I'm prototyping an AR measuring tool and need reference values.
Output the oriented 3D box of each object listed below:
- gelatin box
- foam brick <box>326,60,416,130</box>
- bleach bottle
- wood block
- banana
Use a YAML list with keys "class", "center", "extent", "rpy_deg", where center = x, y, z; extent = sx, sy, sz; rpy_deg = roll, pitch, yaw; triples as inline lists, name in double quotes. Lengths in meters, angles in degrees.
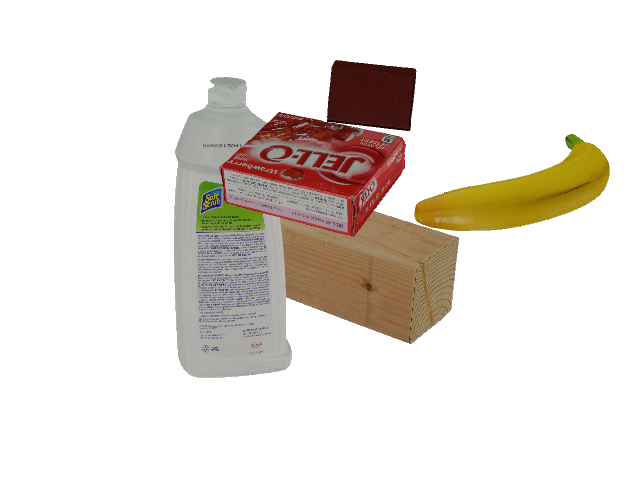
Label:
- class: "gelatin box"
  center: [-0.004, -0.042, 0.638]
  extent: [0.089, 0.030, 0.073]
  rpy_deg: [14, 39, 23]
- class: "foam brick"
  center: [0.047, -0.133, 0.975]
  extent: [0.078, 0.051, 0.053]
  rpy_deg: [7, 17, 5]
- class: "bleach bottle"
  center: [-0.072, -0.011, 0.898]
  extent: [0.102, 0.251, 0.068]
  rpy_deg: [-4, 21, -17]
- class: "wood block"
  center: [0.029, 0.022, 1.119]
  extent: [0.206, 0.091, 0.090]
  rpy_deg: [19, 31, 29]
- class: "banana"
  center: [0.158, -0.038, 0.794]
  extent: [0.197, 0.037, 0.070]
  rpy_deg: [-22, 23, -38]
